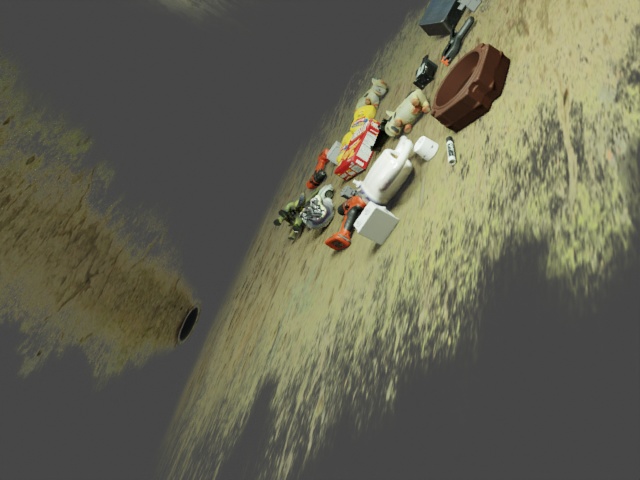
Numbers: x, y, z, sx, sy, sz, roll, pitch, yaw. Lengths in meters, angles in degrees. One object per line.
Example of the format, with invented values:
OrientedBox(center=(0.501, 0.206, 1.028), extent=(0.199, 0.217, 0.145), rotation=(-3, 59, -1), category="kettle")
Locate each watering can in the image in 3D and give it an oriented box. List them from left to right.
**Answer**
OrientedBox(center=(0.210, -0.210, 1.554), extent=(0.221, 0.104, 0.353), rotation=(-55, 3, 20), category="watering can")

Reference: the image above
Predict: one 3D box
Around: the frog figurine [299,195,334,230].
OrientedBox(center=(0.006, -0.102, 2.022), extent=(0.137, 0.123, 0.158), rotation=(-68, -21, 0), category="frog figurine")

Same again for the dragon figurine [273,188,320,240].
OrientedBox(center=(-0.080, -0.152, 2.281), extent=(0.248, 0.122, 0.402), rotation=(-54, 2, -38), category="dragon figurine")
